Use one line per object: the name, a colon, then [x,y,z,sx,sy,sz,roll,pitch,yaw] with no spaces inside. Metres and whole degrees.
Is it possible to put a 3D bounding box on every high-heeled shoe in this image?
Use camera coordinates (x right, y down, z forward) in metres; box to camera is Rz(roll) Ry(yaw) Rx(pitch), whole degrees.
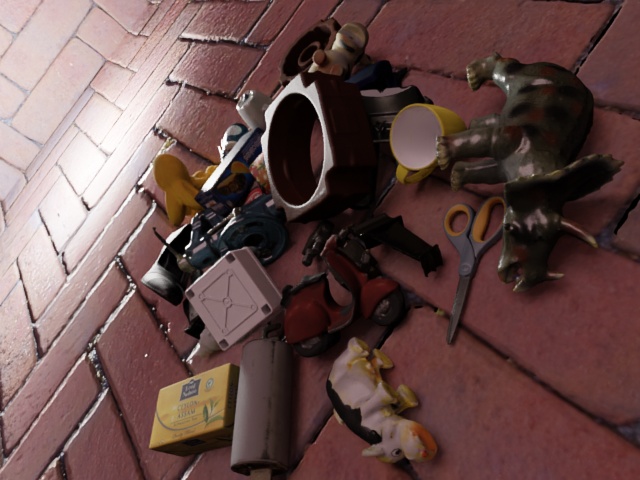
high-heeled shoe: [-0.265,0.038,1.025,0.145,0.086,0.249,-54,23,-8]

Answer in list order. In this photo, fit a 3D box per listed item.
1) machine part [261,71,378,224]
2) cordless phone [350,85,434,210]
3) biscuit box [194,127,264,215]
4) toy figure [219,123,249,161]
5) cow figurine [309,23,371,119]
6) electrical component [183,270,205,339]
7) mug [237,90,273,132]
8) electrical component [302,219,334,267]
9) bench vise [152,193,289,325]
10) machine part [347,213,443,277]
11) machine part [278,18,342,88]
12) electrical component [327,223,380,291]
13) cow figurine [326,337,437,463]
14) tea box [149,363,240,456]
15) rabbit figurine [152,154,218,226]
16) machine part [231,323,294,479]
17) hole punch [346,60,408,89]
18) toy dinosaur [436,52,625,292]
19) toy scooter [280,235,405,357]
machine part: [-0.006,-0.139,0.835,0.201,0.087,0.201,-29,71,54]
cordless phone: [0.103,-0.139,0.841,0.147,0.088,0.184,2,81,24]
biscuit box: [-0.161,-0.136,1.054,0.063,0.059,0.203,-19,34,47]
toy figure: [-0.186,-0.197,1.153,0.064,0.057,0.154,-31,31,24]
cow figurine: [0.027,-0.320,1.022,0.195,0.085,0.127,-54,-6,22]
electrical component: [-0.209,0.112,0.970,0.075,0.047,0.119,-39,41,16]
mug: [-0.112,-0.255,1.101,0.110,0.107,0.081,21,79,52]
electrical component: [-0.002,-0.003,0.849,0.063,0.021,0.094,-51,11,44]
bench vise: [-0.141,0.026,0.894,0.224,0.128,0.241,-23,47,0]
machine part: [0.107,0.001,0.729,0.139,0.084,0.039,36,132,45]
machine part: [-0.012,-0.385,1.142,0.179,0.056,0.179,-26,45,30]
electrical component: [0.045,0.026,0.790,0.078,0.045,0.102,-42,41,11]
cow figurine: [0.062,0.202,0.625,0.098,0.068,0.167,-50,36,12]
tea box: [-0.173,0.259,0.809,0.170,0.068,0.098,-28,46,31]
rabbit figurine: [-0.272,-0.098,1.091,0.122,0.173,0.162,-30,40,20]
machine part: [-0.077,0.226,0.736,0.079,0.079,0.243,-25,48,30]
hole punch: [0.076,-0.260,0.941,0.142,0.092,0.116,-27,42,33]
toy dinosaur: [0.262,-0.140,0.653,0.192,0.131,0.405,6,54,27]
toy scooter: [0.013,0.072,0.723,0.184,0.135,0.075,-27,3,23]
